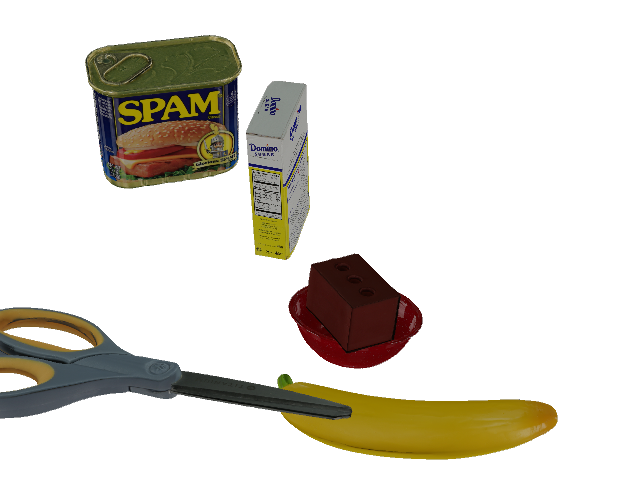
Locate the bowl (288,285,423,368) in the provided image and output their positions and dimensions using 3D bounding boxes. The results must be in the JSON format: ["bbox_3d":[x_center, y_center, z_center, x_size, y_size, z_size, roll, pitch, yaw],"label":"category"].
[{"bbox_3d":[0.040,0.107,1.288,0.162,0.055,0.162,4,25,-2],"label":"bowl"}]

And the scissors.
[{"bbox_3d":[-0.095,0.073,0.513,0.202,0.016,0.096,16,29,26],"label":"scissors"}]

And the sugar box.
[{"bbox_3d":[-0.044,-0.073,1.133,0.048,0.176,0.093,8,46,12],"label":"sugar box"}]

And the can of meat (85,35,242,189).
[{"bbox_3d":[-0.106,-0.088,0.737,0.102,0.084,0.057,-8,43,-12],"label":"can of meat"}]

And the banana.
[{"bbox_3d":[0.051,0.114,0.696,0.198,0.037,0.069,6,31,20],"label":"banana"}]

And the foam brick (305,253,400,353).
[{"bbox_3d":[0.029,0.056,0.965,0.052,0.051,0.078,-14,36,-27],"label":"foam brick"}]
